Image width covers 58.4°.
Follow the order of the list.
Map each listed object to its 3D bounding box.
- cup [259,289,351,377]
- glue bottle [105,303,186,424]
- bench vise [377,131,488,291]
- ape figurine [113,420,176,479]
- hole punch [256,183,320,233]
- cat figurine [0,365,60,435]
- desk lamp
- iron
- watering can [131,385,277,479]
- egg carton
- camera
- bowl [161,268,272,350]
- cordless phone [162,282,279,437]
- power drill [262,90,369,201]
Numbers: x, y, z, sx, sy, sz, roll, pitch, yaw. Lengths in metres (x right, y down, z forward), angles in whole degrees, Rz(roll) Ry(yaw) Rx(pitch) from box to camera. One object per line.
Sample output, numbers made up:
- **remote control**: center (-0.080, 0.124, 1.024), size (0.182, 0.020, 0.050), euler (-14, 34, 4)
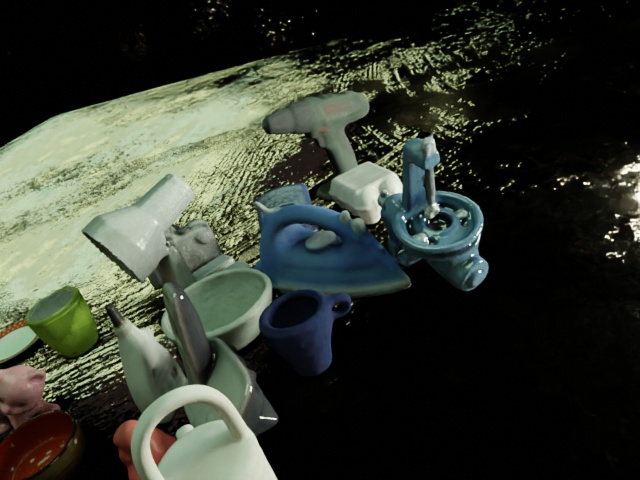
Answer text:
- **cup**: center (-0.008, 0.119, 0.724), size (0.118, 0.095, 0.091), euler (-21, 28, -2)
- **glue bottle**: center (-0.226, 0.149, 0.726), size (0.037, 0.173, 0.078), euler (-10, 29, 18)
- **bench vise**: center (0.129, -0.046, 0.795), size (0.206, 0.220, 0.122), euler (13, 42, 46)
- **ape figurine**: center (-0.197, 0.236, 0.639), size (0.076, 0.092, 0.078), euler (-14, 29, 12)
- **hole punch**: center (-0.058, -0.042, 1.047), size (0.108, 0.091, 0.101), euler (-18, 28, 4)
- **cat figurine**: center (-0.427, 0.214, 0.799), size (0.127, 0.118, 0.067), euler (-3, 32, 29)
- **desk lamp**: center (-0.251, 0.013, 0.941), size (0.204, 0.214, 0.117), euler (-36, 32, -28)
- **iron**: center (0.008, 0.003, 0.870), size (0.257, 0.142, 0.119), euler (2, 35, 36)
- **watering can**: center (-0.091, 0.212, 0.505), size (0.172, 0.194, 0.101), euler (4, 36, 38)
- **egg carton**: center (0.087, -0.089, 1.061), size (0.107, 0.069, 0.150), euler (-28, 29, -15)
- **camera**: center (-0.275, 0.003, 1.096), size (0.143, 0.101, 0.136), euler (-24, 28, -8)
- **bowl**: center (-0.139, 0.116, 0.834), size (0.167, 0.075, 0.167), euler (-15, 28, 9)
- **cordless phone**: center (-0.133, 0.145, 0.661), size (0.094, 0.185, 0.147), euler (-32, 30, -21)
- **power drill**: center (0.011, -0.191, 1.142), size (0.230, 0.209, 0.075), euler (-33, 31, -23)
